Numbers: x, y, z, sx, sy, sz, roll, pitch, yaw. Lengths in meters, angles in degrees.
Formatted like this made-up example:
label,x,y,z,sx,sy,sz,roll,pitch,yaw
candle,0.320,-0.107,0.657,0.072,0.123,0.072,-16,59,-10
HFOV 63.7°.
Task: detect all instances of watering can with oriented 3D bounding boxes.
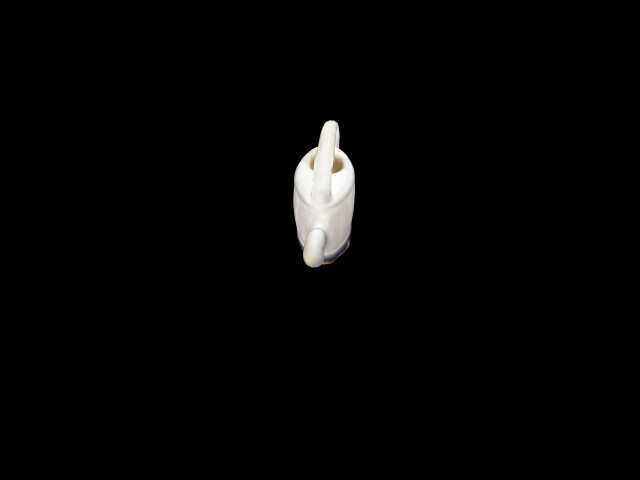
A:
label,x,y,z,sx,sy,sz,roll,pitch,yaw
watering can,0.003,-0.043,0.850,0.104,0.356,0.219,4,-42,4
